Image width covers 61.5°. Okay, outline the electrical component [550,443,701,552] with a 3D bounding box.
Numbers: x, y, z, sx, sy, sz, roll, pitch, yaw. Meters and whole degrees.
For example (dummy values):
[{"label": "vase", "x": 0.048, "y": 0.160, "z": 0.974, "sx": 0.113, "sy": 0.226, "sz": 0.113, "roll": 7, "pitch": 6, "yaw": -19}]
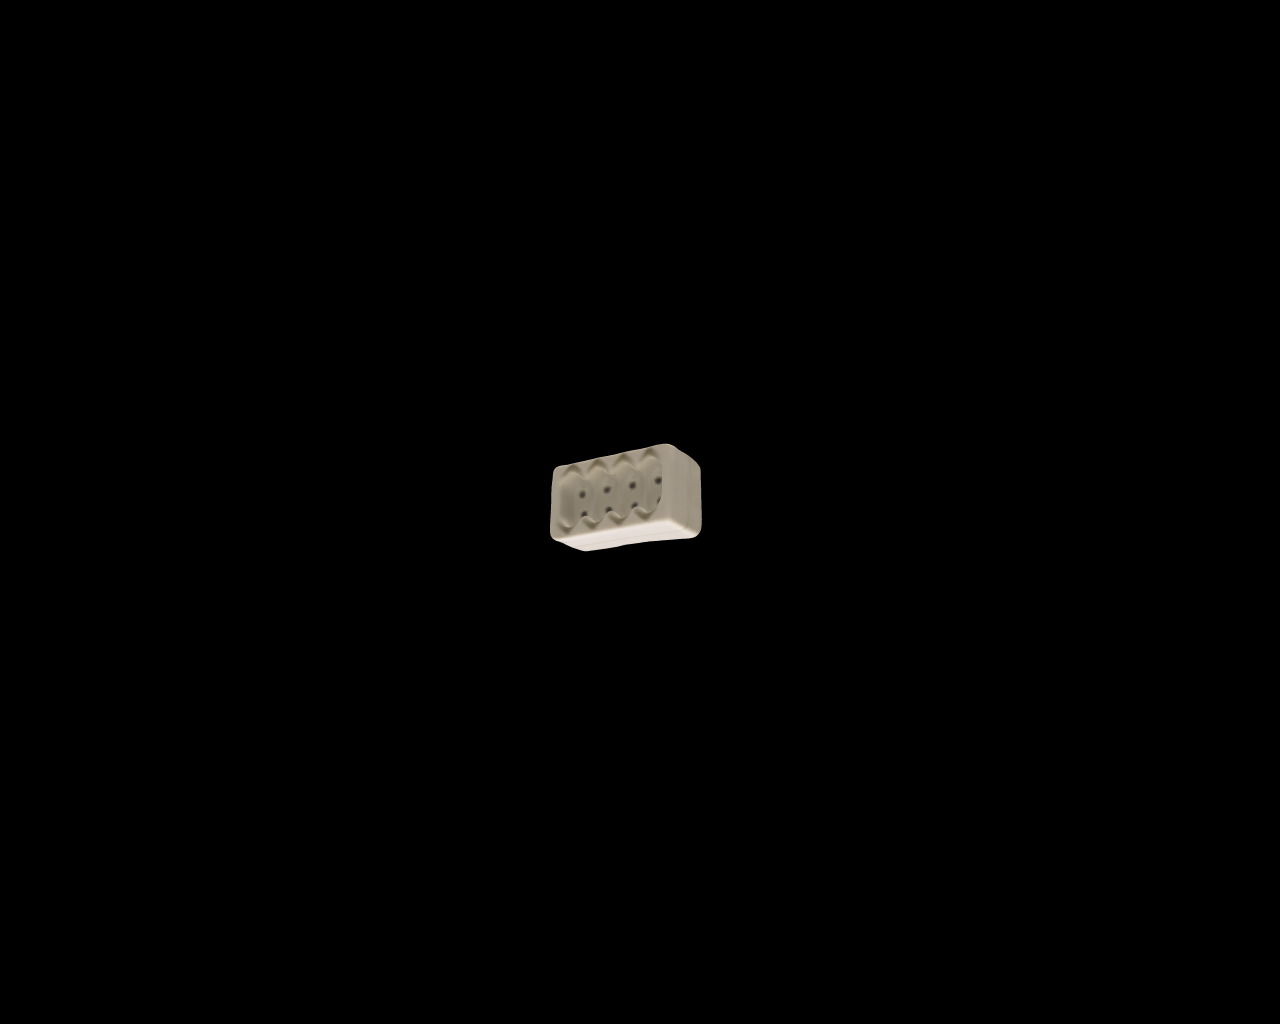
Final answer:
[{"label": "electrical component", "x": 0.001, "y": -0.003, "z": 0.650, "sx": 0.083, "sy": 0.047, "sz": 0.075, "roll": -9, "pitch": -19, "yaw": 29}]
